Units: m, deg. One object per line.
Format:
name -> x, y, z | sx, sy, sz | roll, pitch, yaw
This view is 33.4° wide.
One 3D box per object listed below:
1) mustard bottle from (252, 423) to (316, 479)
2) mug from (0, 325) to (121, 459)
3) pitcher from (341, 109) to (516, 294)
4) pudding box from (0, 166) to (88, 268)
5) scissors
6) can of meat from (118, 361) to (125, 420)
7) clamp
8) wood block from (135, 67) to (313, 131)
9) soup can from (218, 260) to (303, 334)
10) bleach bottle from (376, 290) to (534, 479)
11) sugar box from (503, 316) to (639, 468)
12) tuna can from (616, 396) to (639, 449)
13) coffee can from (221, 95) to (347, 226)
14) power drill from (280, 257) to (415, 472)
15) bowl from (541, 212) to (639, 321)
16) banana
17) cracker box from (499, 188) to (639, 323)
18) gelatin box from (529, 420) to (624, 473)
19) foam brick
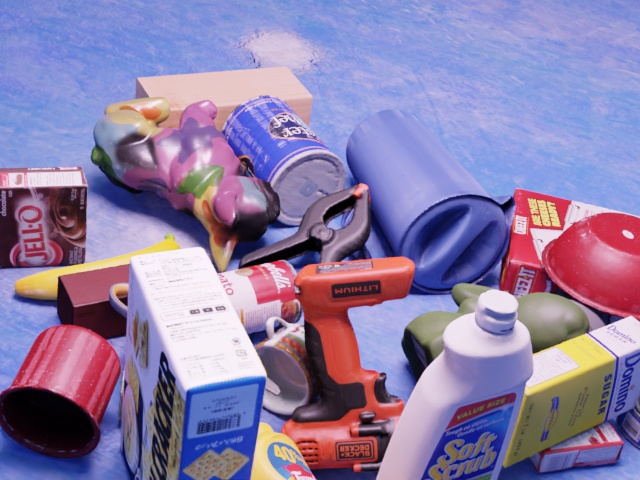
mustard bottle -> -0.025, 0.215, 0.872 | 0.096, 0.058, 0.192 | 38, 8, -46
mug -> -0.231, 0.133, 0.930 | 0.093, 0.117, 0.081 | 47, 35, -25
pitcher -> 0.106, -0.051, 1.258 | 0.149, 0.145, 0.243 | 8, 29, -25
pudding box -> -0.291, -0.023, 1.114 | 0.090, 0.114, 0.039 | -3, 40, -18
scissors -> -0.105, 0.082, 1.004 | 0.202, 0.016, 0.096 | 24, 29, 17
can of meat -> -0.142, 0.122, 0.997 | 0.084, 0.057, 0.102 | 6, 35, -10
clamp -> -0.008, 0.001, 1.179 | 0.120, 0.039, 0.171 | 24, 60, 16
wood block -> -0.124, -0.157, 1.367 | 0.205, 0.090, 0.091 | -9, 39, -25
soup can -> -0.077, 0.063, 1.088 | 0.102, 0.068, 0.069 | -12, 40, -28
bleach bottle -> 0.105, 0.146, 0.856 | 0.102, 0.251, 0.068 | -1, 36, -16
sugar box -> 0.231, 0.138, 0.983 | 0.175, 0.093, 0.048 | -14, 40, -29
tuna can -> 0.343, 0.177, 1.064 | 0.086, 0.034, 0.086 | 7, 35, -5
coffee can -> -0.046, -0.098, 1.291 | 0.102, 0.103, 0.140 | -11, 40, -28
power drill -> 0.051, 0.112, 0.937 | 0.184, 0.188, 0.057 | -4, 9, 0
bowl -> 0.321, 0.017, 1.131 | 0.162, 0.055, 0.162 | 8, 31, -5
banana -> -0.218, 0.034, 1.124 | 0.197, 0.037, 0.070 | -17, 14, -38
cracker box -> 0.320, 0.029, 1.235 | 0.214, 0.072, 0.164 | 13, 34, 5
gelatin box -> 0.236, 0.185, 1.029 | 0.089, 0.030, 0.073 | -4, 36, -18
foam brick -> -0.217, 0.063, 1.063 | 0.078, 0.053, 0.051 | -9, 40, -27
